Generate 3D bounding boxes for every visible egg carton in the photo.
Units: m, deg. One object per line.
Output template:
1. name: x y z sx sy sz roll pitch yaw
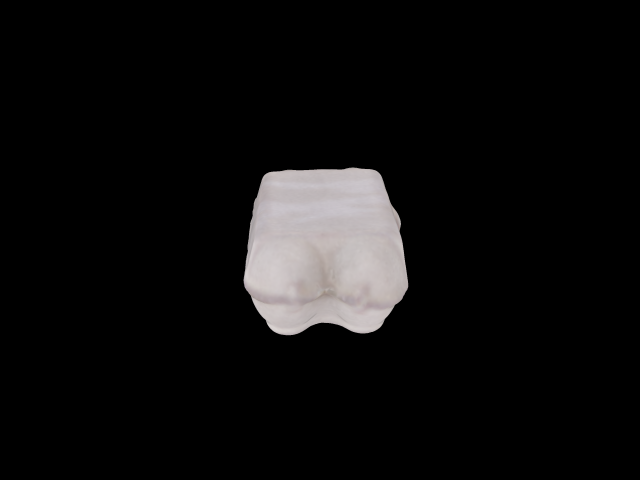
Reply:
1. egg carton: 0.004 0.001 0.400 0.107 0.069 0.150 -2 31 -3
